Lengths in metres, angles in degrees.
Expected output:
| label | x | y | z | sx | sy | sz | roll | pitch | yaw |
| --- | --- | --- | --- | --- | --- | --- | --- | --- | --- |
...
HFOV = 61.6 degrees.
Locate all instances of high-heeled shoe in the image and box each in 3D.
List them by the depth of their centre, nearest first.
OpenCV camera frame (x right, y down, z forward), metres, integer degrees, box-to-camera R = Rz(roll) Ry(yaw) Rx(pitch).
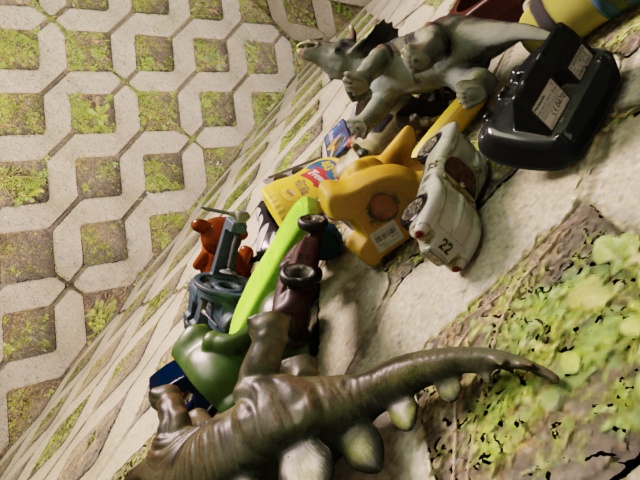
| label | x | y | z | sx | sy | sz | roll | pitch | yaw |
| --- | --- | --- | --- | --- | --- | --- | --- | --- | --- |
| high-heeled shoe | -0.062 | -0.046 | 1.032 | 0.145 | 0.086 | 0.249 | -23 | 37 | 52 |

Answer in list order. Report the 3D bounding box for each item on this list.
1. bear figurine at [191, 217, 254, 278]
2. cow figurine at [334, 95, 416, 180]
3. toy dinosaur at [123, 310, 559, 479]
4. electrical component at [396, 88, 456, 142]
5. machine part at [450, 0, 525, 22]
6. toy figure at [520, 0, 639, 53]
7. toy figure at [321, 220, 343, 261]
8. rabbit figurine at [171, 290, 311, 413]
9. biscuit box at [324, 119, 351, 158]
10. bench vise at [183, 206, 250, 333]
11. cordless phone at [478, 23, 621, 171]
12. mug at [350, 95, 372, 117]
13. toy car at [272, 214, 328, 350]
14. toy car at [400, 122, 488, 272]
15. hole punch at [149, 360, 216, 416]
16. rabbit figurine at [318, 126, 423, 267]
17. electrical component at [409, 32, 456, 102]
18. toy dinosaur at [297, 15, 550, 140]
| label | x | y | z | sx | sy | sz | roll | pitch | yaw |
| --- | --- | --- | --- | --- | --- | --- | --- | --- | --- |
| bear figurine | -0.195 | 0.009 | 1.075 | 0.132 | 0.120 | 0.195 | -86 | 2 | -46 |
| cow figurine | 0.098 | -0.157 | 0.872 | 0.195 | 0.085 | 0.127 | -48 | 15 | -9 |
| toy dinosaur | -0.039 | 0.172 | 0.470 | 0.471 | 0.105 | 0.199 | -36 | 35 | 20 |
| electrical component | 0.159 | -0.192 | 0.805 | 0.078 | 0.045 | 0.102 | 31 | 61 | 30 |
| machine part | 0.308 | -0.394 | 0.846 | 0.201 | 0.087 | 0.201 | -25 | 28 | 51 |
| toy figure | 0.311 | -0.280 | 0.615 | 0.180 | 0.082 | 0.089 | -20 | 32 | 53 |
| toy figure | -0.004 | -0.002 | 0.834 | 0.064 | 0.057 | 0.154 | -34 | 13 | -4 |
| rabbit figurine | -0.077 | 0.124 | 0.655 | 0.170 | 0.121 | 0.159 | -47 | 22 | -12 |
| biscuit box | 0.052 | -0.181 | 1.063 | 0.063 | 0.059 | 0.203 | -44 | 18 | 16 |
| bench vise | -0.168 | 0.059 | 0.939 | 0.224 | 0.129 | 0.240 | -142 | 64 | -65 |
| cordless phone | 0.209 | -0.125 | 0.576 | 0.146 | 0.089 | 0.184 | -56 | 8 | -18 |
| mug | 0.102 | -0.250 | 1.055 | 0.109 | 0.081 | 0.107 | -57 | 9 | -6 |
| toy car | -0.023 | 0.038 | 0.619 | 0.202 | 0.053 | 0.089 | -80 | -7 | -63 |
| toy car | 0.137 | -0.050 | 0.567 | 0.056 | 0.073 | 0.202 | -35 | 23 | 40 |
| hole punch | -0.190 | 0.210 | 0.800 | 0.116 | 0.092 | 0.142 | -49 | 13 | -12 |
| rabbit figurine | 0.072 | -0.073 | 0.696 | 0.162 | 0.121 | 0.173 | -43 | 18 | 6 |
| electrical component | 0.173 | -0.278 | 0.876 | 0.048 | 0.119 | 0.075 | -56 | 21 | -23 |
| toy dinosaur | 0.148 | -0.254 | 0.748 | 0.405 | 0.131 | 0.192 | 1 | 48 | 39 |
